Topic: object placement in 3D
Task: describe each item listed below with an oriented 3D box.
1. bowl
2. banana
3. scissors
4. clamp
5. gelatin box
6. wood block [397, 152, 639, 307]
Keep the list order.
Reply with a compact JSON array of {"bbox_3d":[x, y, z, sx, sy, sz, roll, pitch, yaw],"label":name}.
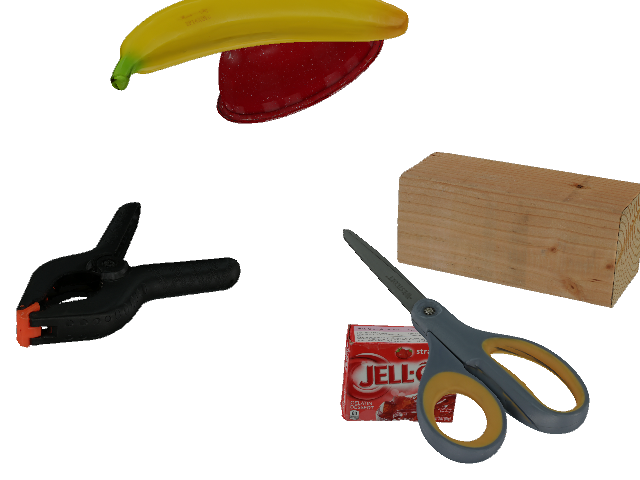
[{"bbox_3d":[-0.029,-0.170,0.928,0.162,0.055,0.162,-21,31,13],"label":"bowl"},{"bbox_3d":[-0.044,-0.133,0.680,0.197,0.070,0.037,-16,-35,-17],"label":"banana"},{"bbox_3d":[0.053,0.056,0.593,0.096,0.016,0.202,-34,46,-30],"label":"scissors"},{"bbox_3d":[-0.157,0.023,0.784,0.171,0.039,0.120,-21,38,-40],"label":"clamp"},{"bbox_3d":[0.062,0.105,0.833,0.089,0.073,0.030,2,26,-3],"label":"gelatin box"},{"bbox_3d":[0.183,-0.015,0.984,0.206,0.090,0.090,12,25,28],"label":"wood block"}]
